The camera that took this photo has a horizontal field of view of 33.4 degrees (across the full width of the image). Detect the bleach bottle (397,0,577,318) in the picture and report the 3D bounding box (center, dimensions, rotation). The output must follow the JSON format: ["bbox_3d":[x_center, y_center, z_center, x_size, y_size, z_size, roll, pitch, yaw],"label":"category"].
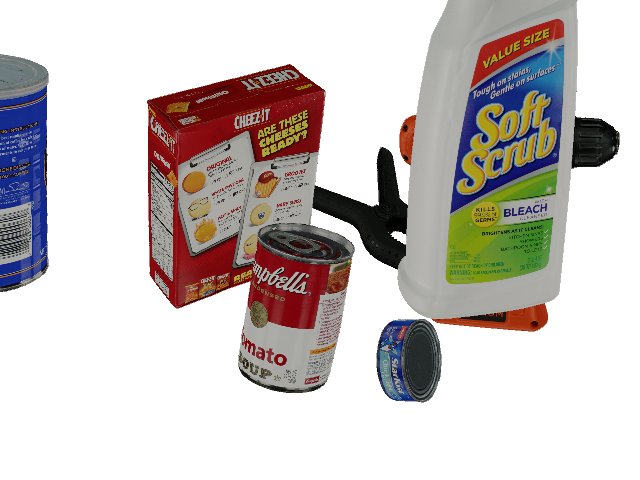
[{"bbox_3d":[0.096,-0.080,0.615,0.102,0.251,0.068,-7,28,-8],"label":"bleach bottle"}]

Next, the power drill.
[{"bbox_3d":[0.160,-0.019,0.921,0.185,0.188,0.057,3,13,21],"label":"power drill"}]

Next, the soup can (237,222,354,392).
[{"bbox_3d":[-0.018,0.047,0.748,0.068,0.102,0.068,9,20,-4],"label":"soup can"}]

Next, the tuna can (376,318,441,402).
[{"bbox_3d":[0.092,0.124,1.104,0.034,0.086,0.086,-3,-2,32],"label":"tuna can"}]

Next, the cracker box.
[{"bbox_3d":[-0.088,-0.054,1.064,0.163,0.214,0.072,-20,44,-30],"label":"cracker box"}]

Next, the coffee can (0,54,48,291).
[{"bbox_3d":[-0.237,-0.048,0.723,0.103,0.140,0.103,5,22,-2],"label":"coffee can"}]

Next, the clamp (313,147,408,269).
[{"bbox_3d":[0.063,-0.026,1.257,0.164,0.036,0.210,-15,51,-28],"label":"clamp"}]
